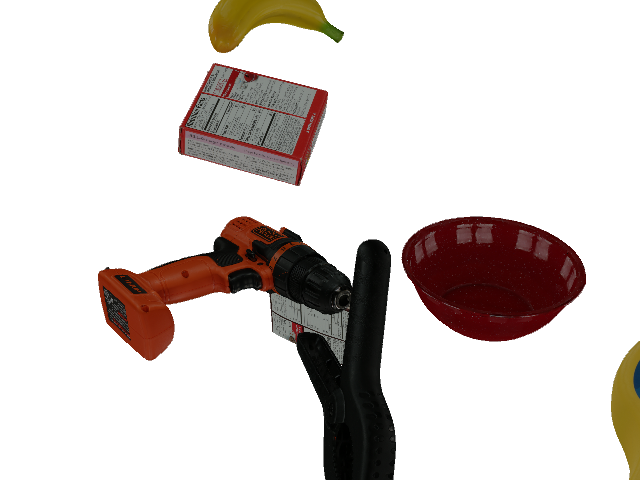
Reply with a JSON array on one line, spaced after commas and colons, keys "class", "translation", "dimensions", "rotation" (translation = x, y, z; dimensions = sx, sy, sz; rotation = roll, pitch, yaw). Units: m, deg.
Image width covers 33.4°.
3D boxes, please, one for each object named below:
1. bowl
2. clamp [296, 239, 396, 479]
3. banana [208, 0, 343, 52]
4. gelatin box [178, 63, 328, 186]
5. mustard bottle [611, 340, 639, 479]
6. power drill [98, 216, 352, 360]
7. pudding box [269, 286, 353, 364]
[{"class": "bowl", "translation": [0.151, 0.041, 0.952], "dimensions": [0.162, 0.055, 0.162], "rotation": [2, 32, -1]}, {"class": "clamp", "translation": [0.026, 0.115, 0.776], "dimensions": [0.036, 0.210, 0.165], "rotation": [5, -39, -18]}, {"class": "banana", "translation": [-0.049, -0.206, 0.973], "dimensions": [0.070, 0.037, 0.197], "rotation": [41, 32, 19]}, {"class": "gelatin box", "translation": [-0.046, -0.082, 0.745], "dimensions": [0.089, 0.073, 0.030], "rotation": [14, -41, 5]}, {"class": "mustard bottle", "translation": [0.195, 0.094, 0.531], "dimensions": [0.096, 0.058, 0.191], "rotation": [5, 39, 10]}, {"class": "power drill", "translation": [-0.087, 0.043, 0.945], "dimensions": [0.187, 0.057, 0.185], "rotation": [-18, 26, -30]}, {"class": "pudding box", "translation": [-0.002, 0.079, 1.159], "dimensions": [0.114, 0.090, 0.039], "rotation": [21, 44, 24]}]
